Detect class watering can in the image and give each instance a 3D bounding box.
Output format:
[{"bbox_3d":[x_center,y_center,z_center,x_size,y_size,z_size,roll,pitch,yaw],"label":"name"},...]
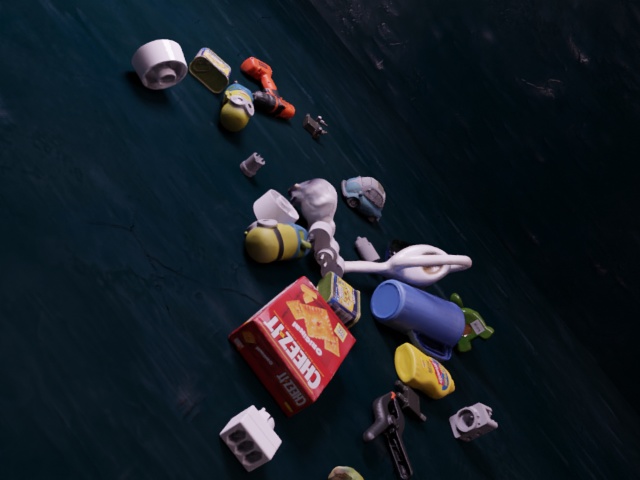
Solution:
[{"bbox_3d":[0.210,0.073,1.337,0.221,0.348,0.105,102,-14,-76],"label":"watering can"}]

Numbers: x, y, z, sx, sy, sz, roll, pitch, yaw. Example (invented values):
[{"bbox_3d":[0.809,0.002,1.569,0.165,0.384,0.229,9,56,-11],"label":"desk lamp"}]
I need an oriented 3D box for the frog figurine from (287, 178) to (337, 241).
[{"bbox_3d":[0.004,-0.061,1.219,0.124,0.135,0.161,-29,75,-26],"label":"frog figurine"}]

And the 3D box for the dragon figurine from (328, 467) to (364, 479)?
[{"bbox_3d":[0.023,0.450,0.647,0.243,0.120,0.416,35,23,5],"label":"dragon figurine"}]
